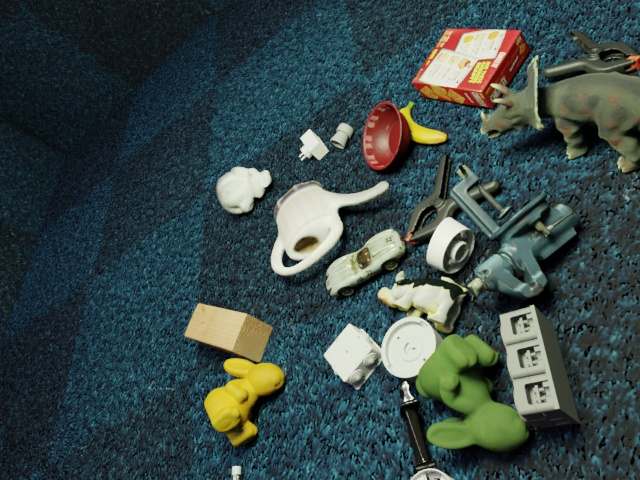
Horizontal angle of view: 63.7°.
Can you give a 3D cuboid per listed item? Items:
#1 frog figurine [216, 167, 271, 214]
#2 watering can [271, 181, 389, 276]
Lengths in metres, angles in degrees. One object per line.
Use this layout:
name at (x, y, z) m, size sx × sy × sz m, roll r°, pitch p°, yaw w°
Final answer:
frog figurine at (-0.220, -0.147, 1.509) m, size 0.159 × 0.123 × 0.137 m, roll -5°, pitch 91°, yaw 32°
watering can at (0.004, -0.062, 1.231) m, size 0.345 × 0.102 × 0.229 m, roll -42°, pitch 41°, yaw 14°
